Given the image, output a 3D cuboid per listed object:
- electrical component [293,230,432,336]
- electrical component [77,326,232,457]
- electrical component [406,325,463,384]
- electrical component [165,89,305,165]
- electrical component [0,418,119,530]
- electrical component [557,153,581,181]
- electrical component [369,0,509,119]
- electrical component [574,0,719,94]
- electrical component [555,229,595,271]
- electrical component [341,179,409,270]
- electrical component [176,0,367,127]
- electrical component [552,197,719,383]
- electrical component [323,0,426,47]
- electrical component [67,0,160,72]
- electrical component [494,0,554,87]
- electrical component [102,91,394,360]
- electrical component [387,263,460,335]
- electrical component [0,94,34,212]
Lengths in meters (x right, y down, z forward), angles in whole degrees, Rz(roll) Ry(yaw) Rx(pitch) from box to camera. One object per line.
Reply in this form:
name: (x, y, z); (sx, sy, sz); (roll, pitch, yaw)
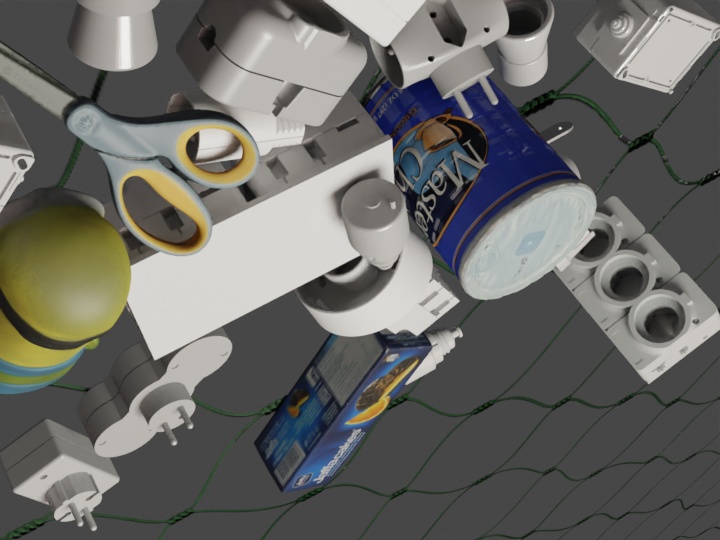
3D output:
electrical component: (0.000, 0.000, 0.786); (0.099, 0.099, 0.064); (-38, 144, 5)
electrical component: (-0.146, 0.093, 0.792); (0.138, 0.073, 0.052); (-45, 149, 18)
electrical component: (0.060, 0.075, 1.007); (0.078, 0.040, 0.040); (-28, 149, -13)
electrical component: (-0.069, -0.088, 0.638); (0.081, 0.043, 0.043); (-12, 143, -34)
electrical component: (-0.221, 0.164, 0.817); (0.047, 0.075, 0.083); (-36, 150, 2)
electrical component: (0.130, -0.056, 0.885); (0.077, 0.043, 0.079); (-20, 159, -35)
electrical component: (0.058, -0.133, 0.670); (0.077, 0.079, 0.043); (-29, 179, -11)
electrical component: (0.201, -0.174, 0.769); (0.096, 0.061, 0.061); (2, 134, -46)
electrical component: (0.187, -0.028, 0.988); (0.046, 0.040, 0.040); (-45, 149, 5)
electrical component: (0.012, -0.025, 0.689); (0.040, 0.040, 0.078); (-30, 150, -9)
electrical component: (-0.045, -0.125, 0.600); (0.095, 0.053, 0.059); (6, 131, -49)
electrical component: (0.252, 0.016, 1.004); (0.089, 0.150, 0.062); (-40, 151, 8)
electrical component: (0.005, -0.177, 0.582); (0.075, 0.047, 0.083); (-48, 148, 13)
electrical component: (-0.119, -0.132, 0.524); (0.045, 0.045, 0.055); (-17, 145, -28)
electrical component: (0.109, -0.154, 0.727); (0.044, 0.044, 0.065); (-33, 155, -4)
electrical component: (-0.073, -0.032, 0.699); (0.186, 0.060, 0.105); (-27, 149, -13)
electrical component: (0.034, 0.014, 0.882); (0.056, 0.050, 0.089); (-40, 150, 8)
electrical component: (-0.210, -0.058, 0.523); (0.096, 0.061, 0.061); (7, 130, -50)
